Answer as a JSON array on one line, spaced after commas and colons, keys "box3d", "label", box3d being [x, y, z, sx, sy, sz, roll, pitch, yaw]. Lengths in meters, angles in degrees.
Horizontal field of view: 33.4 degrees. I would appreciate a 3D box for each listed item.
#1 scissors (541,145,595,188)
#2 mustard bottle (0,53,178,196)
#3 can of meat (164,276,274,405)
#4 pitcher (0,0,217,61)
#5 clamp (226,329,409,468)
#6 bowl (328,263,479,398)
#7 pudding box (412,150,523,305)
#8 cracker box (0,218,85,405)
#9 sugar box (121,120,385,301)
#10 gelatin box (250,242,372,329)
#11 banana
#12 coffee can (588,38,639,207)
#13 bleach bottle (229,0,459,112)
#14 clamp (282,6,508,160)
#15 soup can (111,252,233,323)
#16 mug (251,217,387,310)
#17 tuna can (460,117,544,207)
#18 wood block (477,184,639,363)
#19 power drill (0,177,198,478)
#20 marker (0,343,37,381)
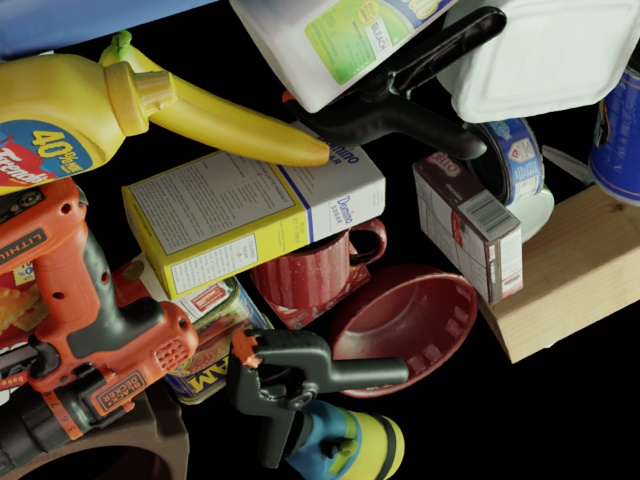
[{"box3d": [0.262, -0.045, 1.053, 0.201, 0.016, 0.096, 3, 127, -37], "label": "scissors"}, {"box3d": [-0.173, -0.060, 0.591, 0.191, 0.058, 0.096, -16, 159, -1], "label": "mustard bottle"}, {"box3d": [-0.098, 0.077, 0.893, 0.102, 0.057, 0.084, -33, 138, -3], "label": "can of meat"}, {"box3d": [-0.083, -0.185, 0.594, 0.242, 0.145, 0.149, -22, 127, -9], "label": "pitcher"}, {"box3d": [-0.028, 0.133, 0.925, 0.165, 0.036, 0.209, -39, 145, 11], "label": "clamp"}, {"box3d": [0.067, 0.075, 1.005, 0.162, 0.055, 0.162, -19, 139, -18], "label": "bowl"}, {"box3d": [0.126, -0.012, 0.914, 0.039, 0.114, 0.090, -29, 141, -11], "label": "pudding box"}, {"box3d": [-0.254, 0.057, 0.749, 0.164, 0.072, 0.214, -12, 136, -26], "label": "cracker box"}, {"box3d": [-0.049, -0.029, 0.790, 0.176, 0.093, 0.048, -20, 140, -17], "label": "sugar box"}, {"box3d": [-0.007, 0.033, 0.931, 0.089, 0.030, 0.073, -34, 141, -1], "label": "gelatin box"}, {"box3d": [-0.080, -0.088, 0.730, 0.197, 0.070, 0.037, 23, 83, -42], "label": "banana"}, {"box3d": [0.297, -0.113, 0.939, 0.102, 0.103, 0.140, -22, 139, -15], "label": "coffee can"}, {"box3d": [0.066, -0.198, 0.725, 0.251, 0.068, 0.102, -37, 142, -1], "label": "bleach bottle"}, {"box3d": [0.051, -0.096, 0.754, 0.172, 0.120, 0.039, -13, 139, 29], "label": "clamp"}, {"box3d": [-0.127, 0.042, 0.827, 0.102, 0.068, 0.068, -35, 141, -1], "label": "soup can"}, {"box3d": [-0.006, 0.001, 0.847, 0.117, 0.093, 0.081, -2, 142, 2], "label": "mug"}, {"box3d": [0.151, -0.071, 0.893, 0.033, 0.086, 0.086, -22, 139, -12], "label": "tuna can"}, {"box3d": [0.251, 0.021, 1.034, 0.206, 0.091, 0.090, -27, 141, 2], "label": "wood block"}, {"box3d": [-0.184, 0.057, 0.683, 0.184, 0.057, 0.187, -34, 135, -15], "label": "power drill"}, {"box3d": [-0.205, 0.082, 0.738, 0.121, 0.020, 0.020, -21, 139, -20], "label": "marker"}]
